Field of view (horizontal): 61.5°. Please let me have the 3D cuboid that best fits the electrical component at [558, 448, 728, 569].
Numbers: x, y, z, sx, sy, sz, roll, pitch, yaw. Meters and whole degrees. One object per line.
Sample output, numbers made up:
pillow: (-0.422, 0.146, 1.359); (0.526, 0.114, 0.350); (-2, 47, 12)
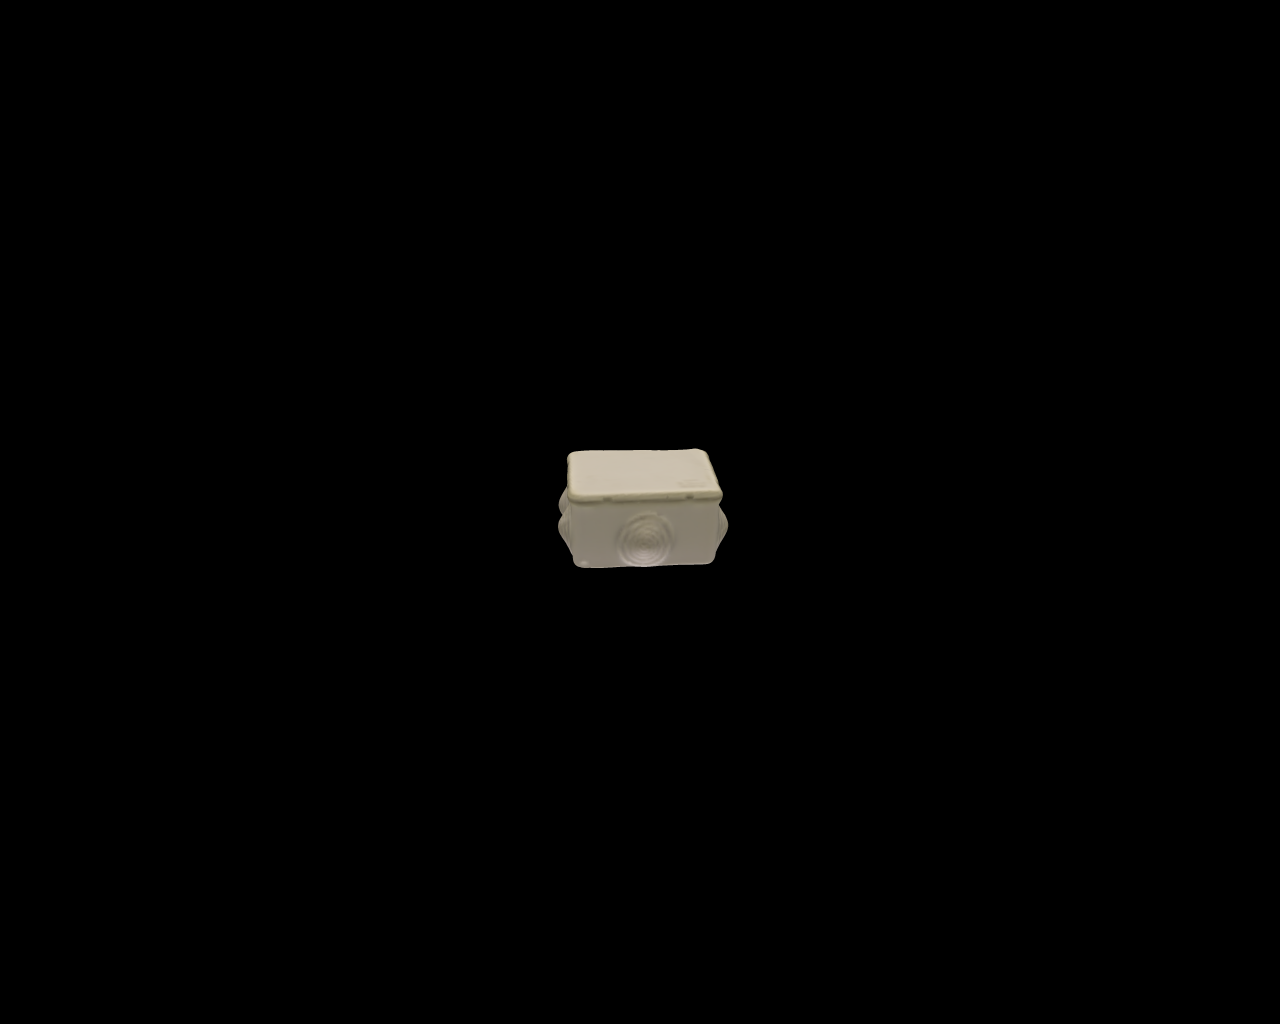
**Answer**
electrical component: (0.001, -0.003, 0.650); (0.100, 0.048, 0.100); (-1, 20, -3)
